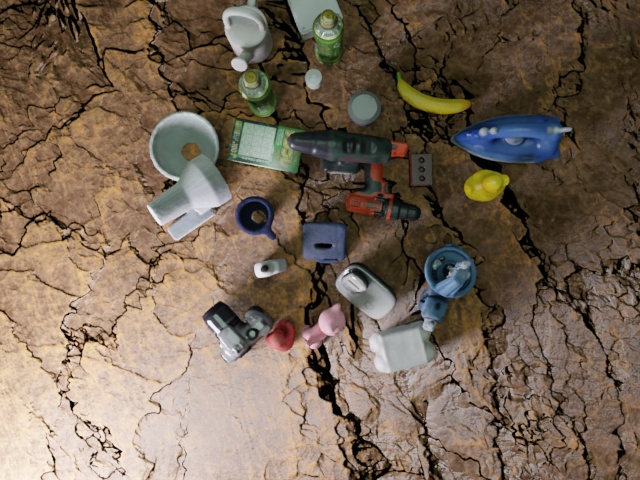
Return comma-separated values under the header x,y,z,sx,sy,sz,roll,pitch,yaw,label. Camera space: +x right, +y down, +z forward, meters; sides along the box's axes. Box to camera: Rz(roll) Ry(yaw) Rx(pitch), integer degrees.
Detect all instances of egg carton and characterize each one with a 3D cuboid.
x,y,z,sx,sy,sz,roll,pitch,yaw,label
0.197,0.258,1.370,0.150,0.069,0.107,-16,89,1,egg carton

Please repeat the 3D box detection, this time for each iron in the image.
x,y,z,sx,sy,sz,roll,pitch,yaw,label
0.446,-0.246,1.339,0.258,0.141,0.119,-1,89,1,iron

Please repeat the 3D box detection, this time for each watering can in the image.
x,y,z,sx,sy,sz,roll,pitch,yaw,label
-0.168,-0.480,1.325,0.101,0.194,0.173,-12,89,1,watering can

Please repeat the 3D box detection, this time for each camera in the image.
x,y,z,sx,sy,sz,roll,pitch,yaw,label
-0.203,0.203,1.361,0.143,0.101,0.137,-42,89,0,camera

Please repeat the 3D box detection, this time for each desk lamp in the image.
x,y,z,sx,sy,sz,roll,pitch,yaw,label
-0.298,-0.091,1.310,0.203,0.213,0.118,-36,88,0,desk lamp

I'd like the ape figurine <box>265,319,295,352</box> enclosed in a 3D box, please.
x,y,z,sx,sy,sz,roll,pitch,yaw,label
-0.095,0.233,1.363,0.078,0.092,0.076,-15,89,1,ape figurine

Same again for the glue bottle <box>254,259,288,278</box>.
x,y,z,sx,sy,sz,roll,pitch,yaw,label
-0.119,0.065,1.326,0.078,0.173,0.037,-14,89,1,glue bottle

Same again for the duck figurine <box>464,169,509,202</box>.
x,y,z,sx,sy,sz,roll,pitch,yaw,label
0.400,-0.133,1.365,0.104,0.086,0.077,-13,89,1,duck figurine

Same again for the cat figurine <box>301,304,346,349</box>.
x,y,z,sx,sy,sz,roll,pitch,yaw,label
0.012,0.207,1.349,0.128,0.117,0.067,-42,88,0,cat figurine

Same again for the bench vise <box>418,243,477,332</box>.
x,y,z,sx,sy,sz,roll,pitch,yaw,label
0.297,0.110,1.296,0.121,0.219,0.207,3,89,1,bench vise

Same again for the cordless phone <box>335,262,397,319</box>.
x,y,z,sx,sy,sz,roll,pitch,yaw,label
0.109,0.119,1.316,0.147,0.185,0.094,37,90,2,cordless phone

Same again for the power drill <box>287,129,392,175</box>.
x,y,z,sx,sy,sz,roll,pitch,yaw,label
0.045,-0.202,1.310,0.229,0.208,0.076,3,89,1,power drill

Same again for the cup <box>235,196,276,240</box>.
x,y,z,sx,sy,sz,roll,pitch,yaw,label
-0.141,-0.046,1.367,0.092,0.095,0.118,-42,89,0,cup

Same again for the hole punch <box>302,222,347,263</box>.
x,y,z,sx,sy,sz,roll,pitch,yaw,label
0.013,0.005,1.366,0.108,0.091,0.101,1,89,1,hole punch

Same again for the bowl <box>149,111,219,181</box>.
x,y,z,sx,sy,sz,roll,pitch,yaw,label
-0.319,-0.221,1.382,0.167,0.074,0.167,0,89,1,bowl
